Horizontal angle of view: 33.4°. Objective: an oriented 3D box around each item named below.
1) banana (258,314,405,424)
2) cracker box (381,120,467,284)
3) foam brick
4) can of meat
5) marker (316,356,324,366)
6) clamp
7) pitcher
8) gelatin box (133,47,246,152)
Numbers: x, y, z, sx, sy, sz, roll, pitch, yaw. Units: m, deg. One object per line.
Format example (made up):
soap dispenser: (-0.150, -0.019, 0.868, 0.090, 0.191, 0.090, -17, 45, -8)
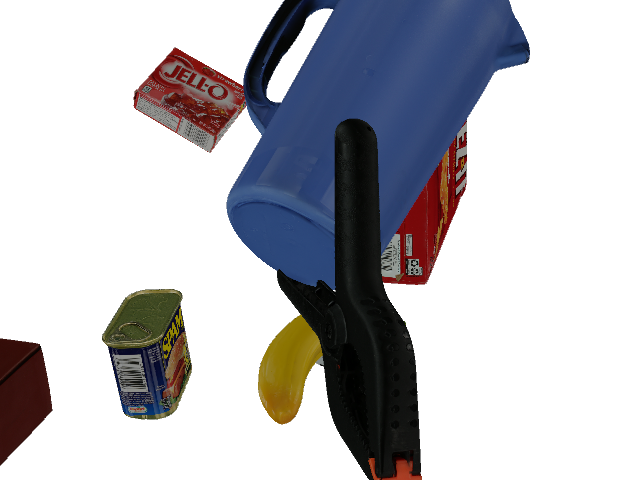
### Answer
banana: (-0.004, 0.086, 0.842, 0.070, 0.037, 0.197, 11, 23, 29)
cracker box: (0.093, -0.078, 1.017, 0.072, 0.164, 0.213, 5, 27, 16)
foam brick: (-0.213, 0.103, 0.668, 0.053, 0.051, 0.078, 6, 29, 21)
can of meat: (-0.157, 0.106, 0.994, 0.057, 0.084, 0.102, -3, 25, 9)
marker: (0.020, 0.128, 1.101, 0.121, 0.020, 0.020, 22, 2, 6)
clamp: (0.022, 0.044, 0.634, 0.036, 0.210, 0.165, -2, -42, -20)
pitcher: (0.025, -0.092, 0.759, 0.145, 0.242, 0.149, 43, -29, -23)
gelatin box: (-0.122, -0.136, 1.019, 0.089, 0.073, 0.030, 31, -38, 2)
